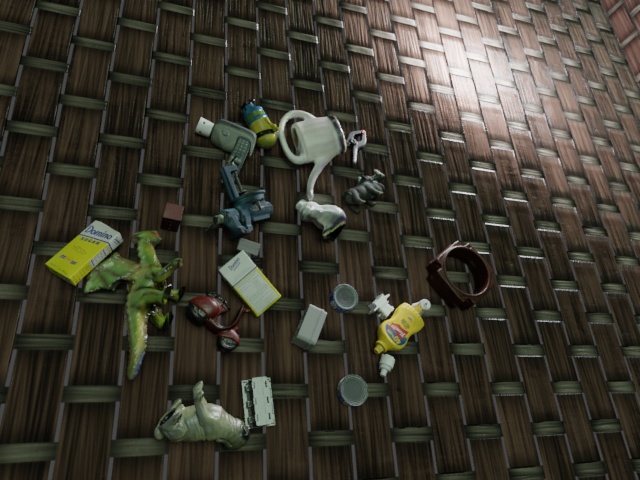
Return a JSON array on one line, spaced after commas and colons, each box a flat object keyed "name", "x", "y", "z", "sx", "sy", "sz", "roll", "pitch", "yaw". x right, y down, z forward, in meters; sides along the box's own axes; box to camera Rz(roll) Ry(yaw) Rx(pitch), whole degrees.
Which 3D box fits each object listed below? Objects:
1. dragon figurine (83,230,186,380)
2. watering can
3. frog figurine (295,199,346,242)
[{"name": "dragon figurine", "x": -0.506, "y": 0.140, "z": 1.369, "sx": 0.243, "sy": 0.119, "sz": 0.420, "roll": 15, "pitch": 56, "yaw": 6}, {"name": "watering can", "x": -0.011, "y": -0.307, "z": 1.772, "sx": 0.225, "sy": 0.102, "sz": 0.353, "roll": -16, "pitch": 70, "yaw": -15}, {"name": "frog figurine", "x": 0.005, "y": -0.084, "z": 1.666, "sx": 0.161, "sy": 0.121, "sz": 0.138, "roll": 51, "pitch": 24, "yaw": 18}]
